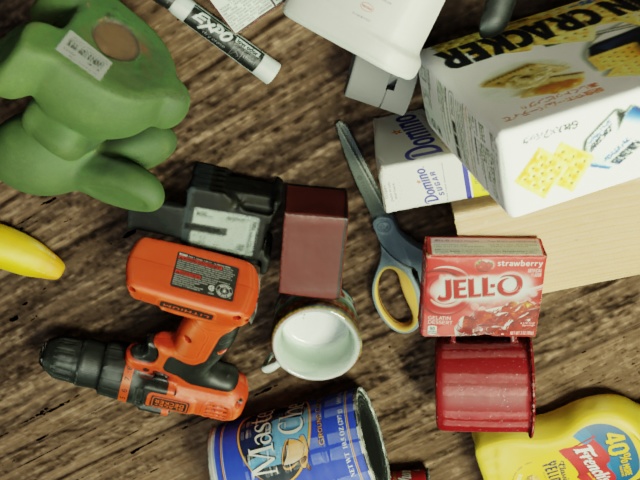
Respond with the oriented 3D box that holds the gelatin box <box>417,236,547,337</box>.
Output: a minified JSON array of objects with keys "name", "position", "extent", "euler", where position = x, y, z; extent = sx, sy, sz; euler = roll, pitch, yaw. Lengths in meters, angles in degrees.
[{"name":"gelatin box","position":[0.119,0.035,0.794],"extent":[0.089,0.030,0.073],"euler":[1,122,0]}]

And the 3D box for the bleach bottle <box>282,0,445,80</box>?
[{"name":"bleach bottle","position":[0.074,-0.238,0.692],"extent":[0.103,0.068,0.251],"euler":[32,103,16]}]

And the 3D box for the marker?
[{"name":"marker","position":[-0.082,-0.158,0.794],"extent":[0.121,0.020,0.020],"euler":[34,115,-18]}]

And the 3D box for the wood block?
[{"name":"wood block","position":[0.207,-0.026,0.827],"extent":[0.206,0.090,0.091],"euler":[-12,120,7]}]

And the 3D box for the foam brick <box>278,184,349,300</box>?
[{"name":"foam brick","position":[-0.006,0.001,0.868],"extent":[0.051,0.053,0.078],"euler":[4,119,-2]}]

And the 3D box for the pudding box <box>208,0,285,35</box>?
[{"name":"pudding box","position":[-0.056,-0.215,0.750],"extent":[0.090,0.039,0.113],"euler":[-31,118,15]}]

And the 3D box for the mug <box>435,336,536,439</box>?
[{"name":"mug","position":[0.140,0.112,0.914],"extent":[0.081,0.093,0.117],"euler":[-1,109,7]}]

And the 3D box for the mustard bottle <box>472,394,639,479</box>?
[{"name":"mustard bottle","position":[0.242,0.189,0.971],"extent":[0.192,0.058,0.096],"euler":[-18,118,11]}]

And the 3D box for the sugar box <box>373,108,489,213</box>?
[{"name":"sugar box","position":[0.129,-0.073,0.798],"extent":[0.176,0.093,0.048],"euler":[-8,120,5]}]

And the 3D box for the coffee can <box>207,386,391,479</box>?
[{"name":"coffee can","position":[-0.017,0.198,0.955],"extent":[0.140,0.103,0.103],"euler":[-16,119,10]}]

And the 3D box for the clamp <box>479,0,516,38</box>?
[{"name":"clamp","position":[0.123,-0.237,0.724],"extent":[0.120,0.039,0.171],"euler":[39,102,8]}]

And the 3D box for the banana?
[{"name":"banana","position":[-0.314,0.005,0.887],"extent":[0.198,0.037,0.069],"euler":[-1,139,3]}]

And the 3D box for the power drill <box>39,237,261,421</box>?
[{"name":"power drill","position":[-0.135,0.077,0.886],"extent":[0.184,0.057,0.188],"euler":[13,141,-10]}]

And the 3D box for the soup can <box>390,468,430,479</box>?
[{"name":"soup can","position":[0.056,0.253,1.006],"extent":[0.102,0.068,0.068],"euler":[-5,120,5]}]

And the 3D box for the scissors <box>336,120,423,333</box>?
[{"name":"scissors","position":[0.073,-0.009,0.877],"extent":[0.096,0.016,0.202],"euler":[-2,120,13]}]
